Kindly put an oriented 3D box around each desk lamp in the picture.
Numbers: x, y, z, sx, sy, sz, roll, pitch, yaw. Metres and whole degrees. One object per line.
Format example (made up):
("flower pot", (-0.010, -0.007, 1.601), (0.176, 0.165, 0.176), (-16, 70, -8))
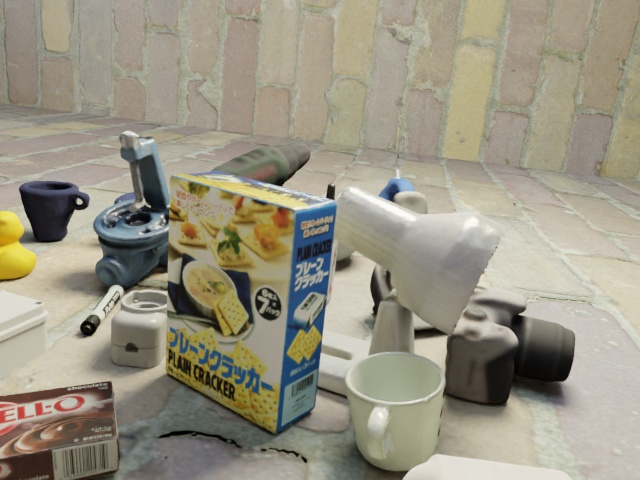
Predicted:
("desk lamp", (0.074, 0.058, 0.595), (0.202, 0.213, 0.118), (12, 18, 21))

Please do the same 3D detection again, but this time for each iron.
("iron", (0.163, -0.051, 1.128), (0.118, 0.141, 0.258), (4, 16, -5))

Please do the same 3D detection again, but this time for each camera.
("camera", (0.217, 0.115, 0.654), (0.136, 0.101, 0.143), (11, 17, 15))

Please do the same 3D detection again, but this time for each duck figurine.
("duck figurine", (-0.449, 0.003, 0.818), (0.078, 0.086, 0.104), (-4, 19, -30))

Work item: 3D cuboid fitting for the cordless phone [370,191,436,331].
("cordless phone", (0.146, 0.027, 0.779), (0.148, 0.185, 0.093), (-3, 19, -29))

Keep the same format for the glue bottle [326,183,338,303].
("glue bottle", (0.008, 0.003, 0.830), (0.037, 0.173, 0.078), (7, 16, 3))

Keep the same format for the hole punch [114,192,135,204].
("hole punch", (-0.287, -0.033, 0.989), (0.100, 0.091, 0.109), (14, 18, 25))

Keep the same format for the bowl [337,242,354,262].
("bowl", (0.004, -0.002, 1.022), (0.167, 0.075, 0.167), (6, 16, -1))

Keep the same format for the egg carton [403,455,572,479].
("egg carton", (0.123, 0.202, 0.381), (0.150, 0.069, 0.107), (6, 16, 1))

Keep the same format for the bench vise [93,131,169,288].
("bench vise", (-0.256, -0.056, 0.850), (0.121, 0.220, 0.207), (7, 16, 2))

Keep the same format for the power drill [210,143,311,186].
("power drill", (-0.097, -0.042, 0.880), (0.075, 0.208, 0.230), (16, 19, 30))

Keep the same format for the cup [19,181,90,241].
("cup", (-0.443, -0.045, 0.968), (0.117, 0.095, 0.092), (8, 17, 8))
